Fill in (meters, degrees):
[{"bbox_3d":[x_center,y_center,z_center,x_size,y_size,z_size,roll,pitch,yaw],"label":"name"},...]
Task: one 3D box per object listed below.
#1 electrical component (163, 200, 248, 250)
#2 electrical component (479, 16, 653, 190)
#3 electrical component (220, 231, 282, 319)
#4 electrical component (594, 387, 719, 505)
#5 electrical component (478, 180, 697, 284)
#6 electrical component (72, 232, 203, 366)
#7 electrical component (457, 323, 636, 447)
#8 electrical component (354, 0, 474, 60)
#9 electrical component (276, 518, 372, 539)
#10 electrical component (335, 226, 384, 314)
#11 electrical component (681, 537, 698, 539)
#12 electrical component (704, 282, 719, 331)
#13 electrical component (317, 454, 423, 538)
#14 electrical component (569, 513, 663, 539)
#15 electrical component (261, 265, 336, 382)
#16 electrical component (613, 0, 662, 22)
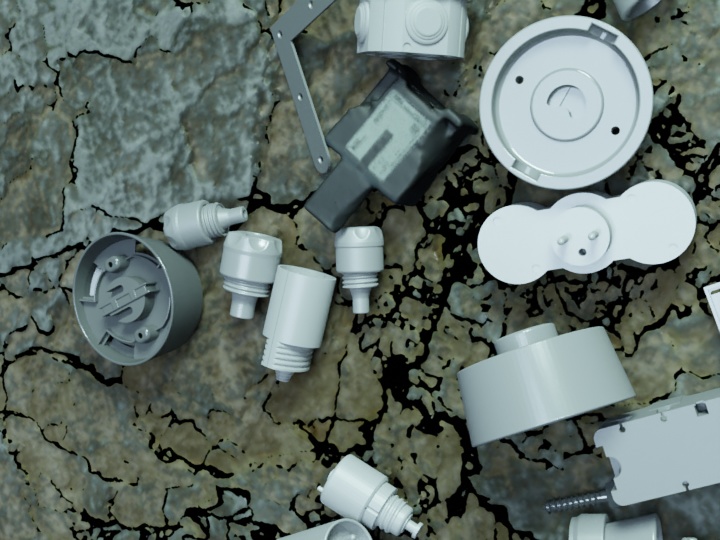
[{"bbox_3d":[-0.114,-0.036,0.802,0.061,0.035,0.035,-11,88,17],"label":"electrical component"},{"bbox_3d":[0.137,-0.105,0.696,0.108,0.060,0.108,1,92,20],"label":"electrical component"},{"bbox_3d":[-0.082,0.004,0.787,0.043,0.043,0.062,13,97,19],"label":"electrical component"},{"bbox_3d":[0.201,0.110,0.681,0.089,0.056,0.050,-19,85,19],"label":"electrical component"},{"bbox_3d":[0.143,-0.023,0.687,0.138,0.074,0.052,-9,94,20],"label":"electrical component"},{"bbox_3d":[-0.169,0.021,0.807,0.099,0.064,0.099,0,91,19],"label":"electrical component"},{"bbox_3d":[0.114,0.068,0.687,0.108,0.108,0.060,-21,78,19],"label":"electrical component"},{"bbox_3d":[0.035,-0.169,0.721,0.080,0.080,0.051,6,99,19],"label":"electrical component"},{"bbox_3d":[-0.017,0.214,0.763,0.079,0.043,0.077,39,139,-19],"label":"electrical component"},{"bbox_3d":[0.000,0.000,0.762,0.035,0.035,0.061,0,94,20],"label":"electrical component"},{"bbox_3d":[0.232,0.193,0.680,0.062,0.048,0.048,-4,90,13],"label":"electrical component"},{"bbox_3d":[0.268,0.055,0.652,0.079,0.063,0.121,-21,84,19],"label":"electrical component"},{"bbox_3d":[0.009,0.163,0.760,0.078,0.040,0.040,30,101,16],"label":"electrical component"},{"bbox_3d":[0.168,0.181,0.701,0.055,0.045,0.045,-5,90,20],"label":"electrical component"},{"bbox_3d":[-0.047,0.041,0.775,0.043,0.043,0.081,15,97,19],"label":"electrical component"},{"bbox_3d":[0.171,-0.195,0.690,0.045,0.045,0.055,-37,79,17],"label":"electrical component"}]
